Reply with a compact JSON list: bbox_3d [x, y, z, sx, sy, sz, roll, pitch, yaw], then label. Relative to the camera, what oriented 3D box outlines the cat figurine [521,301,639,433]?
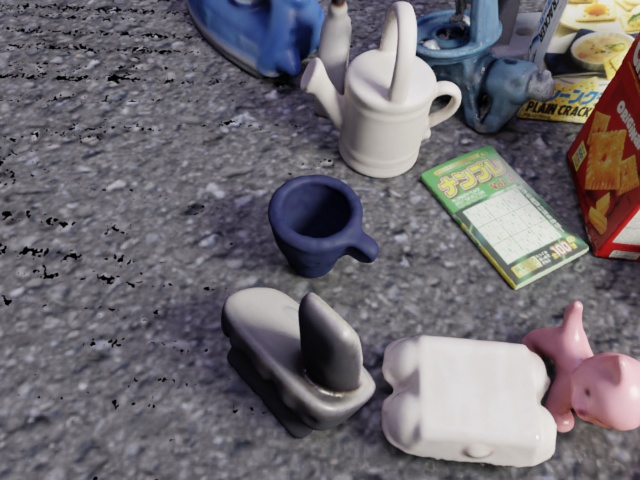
[{"bbox_3d":[0.240,0.115,0.500,0.067,0.118,0.127,-7,56,-8],"label":"cat figurine"}]

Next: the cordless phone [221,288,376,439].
[{"bbox_3d":[-0.018,0.073,0.470,0.147,0.185,0.094,39,62,21],"label":"cordless phone"}]

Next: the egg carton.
[{"bbox_3d":[0.128,0.141,0.504,0.150,0.069,0.107,4,55,-1],"label":"egg carton"}]

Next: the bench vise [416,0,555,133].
[{"bbox_3d":[0.197,-0.254,0.690,0.207,0.220,0.121,22,57,11],"label":"bench vise"}]

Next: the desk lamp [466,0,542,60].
[{"bbox_3d":[0.255,-0.350,0.764,0.203,0.213,0.118,-9,56,-10],"label":"desk lamp"}]

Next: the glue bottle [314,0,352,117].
[{"bbox_3d":[0.018,-0.236,0.693,0.037,0.173,0.078,9,55,3],"label":"glue bottle"}]

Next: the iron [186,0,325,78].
[{"bbox_3d":[-0.099,-0.331,0.771,0.257,0.141,0.119,35,60,19],"label":"iron"}]

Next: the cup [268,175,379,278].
[{"bbox_3d":[0.005,0.002,0.576,0.117,0.095,0.092,32,59,17],"label":"cup"}]

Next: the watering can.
[{"bbox_3d":[0.069,-0.167,0.636,0.173,0.194,0.100,-17,58,-15],"label":"watering can"}]
